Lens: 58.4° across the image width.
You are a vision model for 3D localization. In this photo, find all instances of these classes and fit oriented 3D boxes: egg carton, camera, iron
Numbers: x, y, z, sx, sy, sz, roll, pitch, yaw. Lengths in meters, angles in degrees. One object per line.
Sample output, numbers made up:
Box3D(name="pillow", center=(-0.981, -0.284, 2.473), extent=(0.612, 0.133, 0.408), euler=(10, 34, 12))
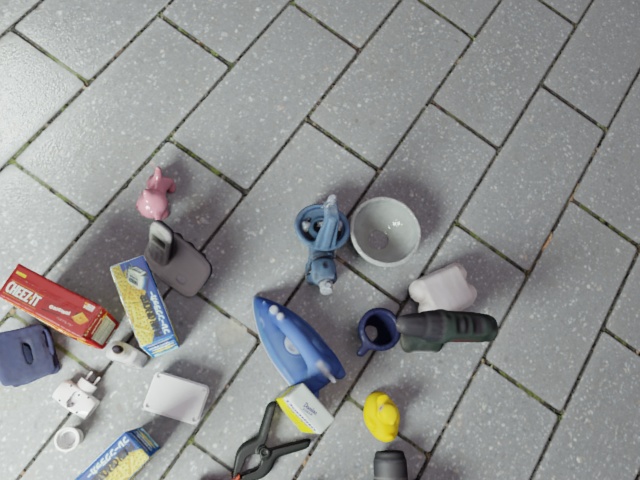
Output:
Box3D(name="egg carton", center=(0.281, 0.122, 1.308), extent=(0.150, 0.069, 0.107), euler=(-23, 80, -17))
Box3D(name="camera", center=(0.163, 0.499, 1.158), extent=(0.143, 0.100, 0.137), euler=(2, 74, -11))
Box3D(name="iron", center=(-0.054, 0.206, 1.178), extent=(0.119, 0.141, 0.258), euler=(-38, 84, -18))

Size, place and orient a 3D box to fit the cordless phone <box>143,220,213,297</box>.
Box3D(name="cordless phone", center=(-0.289, 0.033, 1.158), extent=(0.147, 0.185, 0.094), euler=(36, 71, 1))

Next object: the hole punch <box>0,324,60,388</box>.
Box3D(name="hole punch", center=(-0.564, 0.218, 1.099), extent=(0.101, 0.091, 0.108), euler=(-19, 78, -16))

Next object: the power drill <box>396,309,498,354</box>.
Box3D(name="power drill", center=(0.242, 0.192, 1.206), extent=(0.230, 0.208, 0.075), euler=(1, 74, -11))

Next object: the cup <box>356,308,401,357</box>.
Box3D(name="cup", center=(0.111, 0.208, 1.235), extent=(0.091, 0.095, 0.118), euler=(40, 71, 2))

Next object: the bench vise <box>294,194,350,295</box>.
Box3D(name="bench vise", center=(0.022, 0.001, 1.211), extent=(0.122, 0.219, 0.207), euler=(-19, 79, -16))

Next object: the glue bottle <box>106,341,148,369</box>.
Box3D(name="glue bottle", center=(-0.375, 0.216, 1.094), extent=(0.078, 0.173, 0.037), euler=(21, 71, -4))

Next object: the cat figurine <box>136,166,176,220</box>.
Box3D(name="cat figurine", center=(-0.351, -0.094, 1.218), extent=(0.067, 0.117, 0.128), euler=(9, 73, -8))

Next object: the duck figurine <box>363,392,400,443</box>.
Box3D(name="duck figurine", center=(0.137, 0.370, 1.198), extent=(0.077, 0.086, 0.104), euler=(-11, 76, -14))

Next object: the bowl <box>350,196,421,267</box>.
Box3D(name="bowl", center=(0.142, -0.011, 1.316), extent=(0.167, 0.074, 0.167), euler=(3, 74, -10))
